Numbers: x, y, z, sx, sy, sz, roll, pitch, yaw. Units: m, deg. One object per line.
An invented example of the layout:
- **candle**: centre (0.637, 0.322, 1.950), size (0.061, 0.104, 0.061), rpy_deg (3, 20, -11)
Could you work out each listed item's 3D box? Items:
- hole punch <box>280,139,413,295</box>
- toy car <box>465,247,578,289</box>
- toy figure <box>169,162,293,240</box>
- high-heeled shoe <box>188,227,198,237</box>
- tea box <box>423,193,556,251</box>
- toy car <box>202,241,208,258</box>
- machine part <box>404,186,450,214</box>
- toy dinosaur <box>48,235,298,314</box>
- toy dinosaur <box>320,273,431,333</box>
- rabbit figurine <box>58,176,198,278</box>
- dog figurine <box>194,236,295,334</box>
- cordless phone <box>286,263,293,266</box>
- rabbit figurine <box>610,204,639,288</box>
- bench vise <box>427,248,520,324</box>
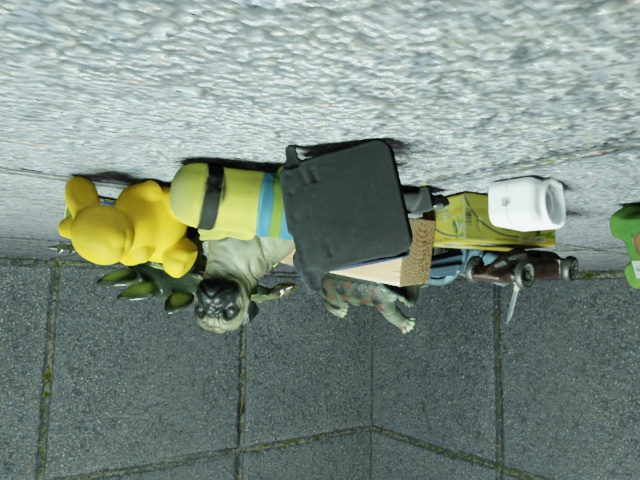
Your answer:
- **hole punch**: centre (0.028, -0.027, 0.524), size (0.116, 0.142, 0.092), rpy_deg (-12, 175, 13)
- **toy car**: centre (0.288, 0.037, 0.763), size (0.202, 0.053, 0.089), rpy_deg (0, -175, -41)
- **toy figure**: centre (-0.072, -0.044, 0.591), size (0.180, 0.082, 0.089), rpy_deg (9, 155, 0)
- **high-heeled shoe**: centre (-0.279, -0.020, 1.073), size (0.145, 0.086, 0.248), rpy_deg (32, 156, 6)
- **tea box**: centre (0.245, -0.022, 0.781), size (0.169, 0.068, 0.098), rpy_deg (2, 174, -26)
- **toy car**: centre (-0.105, -0.004, 0.808), size (0.056, 0.073, 0.201), rpy_deg (-20, 180, 32)
- **machine part**: centre (0.093, -0.052, 0.692), size (0.139, 0.039, 0.084), rpy_deg (2, -177, -28)
- **toy dinosaur**: centre (-0.245, 0.045, 0.878), size (0.472, 0.105, 0.198), rpy_deg (7, -175, 31)
- **toy dinosaur**: centre (0.080, 0.092, 1.145), size (0.405, 0.131, 0.192), rpy_deg (-2, 140, 37)
- **rabbit figurine**: centre (-0.241, -0.023, 0.659), size (0.162, 0.121, 0.173), rpy_deg (22, -162, 7)
- **dog figurine**: centre (-0.073, 0.022, 0.692), size (0.172, 0.190, 0.121), rpy_deg (0, 174, -5)
- **cordless phone**: centre (-0.034, -0.005, 0.967), size (0.147, 0.088, 0.184), rpy_deg (-1, 170, 22)
- **rabbit figurine**: centre (0.517, -0.017, 0.729), size (0.170, 0.121, 0.159), rpy_deg (-16, 170, -11)
- **bench vise**: centre (0.218, 0.034, 0.898), size (0.240, 0.128, 0.224), rpy_deg (-3, -147, -44)
